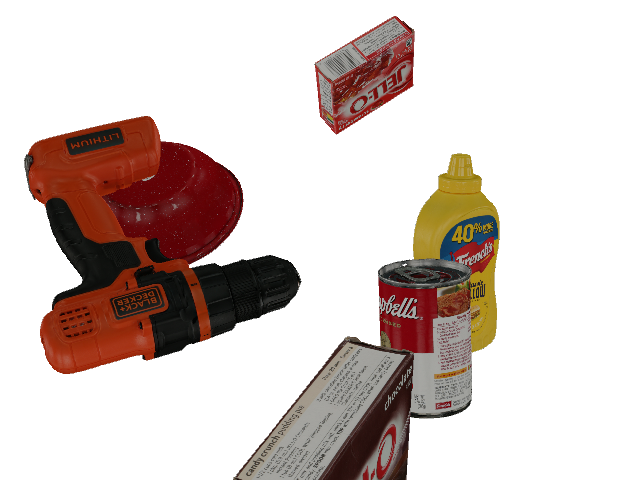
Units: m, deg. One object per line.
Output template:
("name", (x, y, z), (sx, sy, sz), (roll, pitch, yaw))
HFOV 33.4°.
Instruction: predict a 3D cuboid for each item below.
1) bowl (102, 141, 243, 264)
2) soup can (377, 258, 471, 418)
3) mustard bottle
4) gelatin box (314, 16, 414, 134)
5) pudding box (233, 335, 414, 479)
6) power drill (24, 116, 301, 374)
("bowl", (-0.158, -0.044, 1.020), (0.162, 0.162, 0.055), (0, -43, 12))
("soup can", (0.077, 0.071, 0.783), (0.068, 0.102, 0.068), (-2, 14, 0))
("mustard bottle", (0.131, 0.012, 1.027), (0.096, 0.192, 0.058), (-10, 18, -36))
("gelatin box", (0.040, -0.142, 0.920), (0.089, 0.030, 0.073), (-33, -27, -15))
("pudding box", (0.004, 0.109, 0.464), (0.039, 0.090, 0.113), (13, 32, 20))
("power drill", (-0.127, -0.004, 0.777), (0.184, 0.188, 0.057), (-15, -34, -18))
